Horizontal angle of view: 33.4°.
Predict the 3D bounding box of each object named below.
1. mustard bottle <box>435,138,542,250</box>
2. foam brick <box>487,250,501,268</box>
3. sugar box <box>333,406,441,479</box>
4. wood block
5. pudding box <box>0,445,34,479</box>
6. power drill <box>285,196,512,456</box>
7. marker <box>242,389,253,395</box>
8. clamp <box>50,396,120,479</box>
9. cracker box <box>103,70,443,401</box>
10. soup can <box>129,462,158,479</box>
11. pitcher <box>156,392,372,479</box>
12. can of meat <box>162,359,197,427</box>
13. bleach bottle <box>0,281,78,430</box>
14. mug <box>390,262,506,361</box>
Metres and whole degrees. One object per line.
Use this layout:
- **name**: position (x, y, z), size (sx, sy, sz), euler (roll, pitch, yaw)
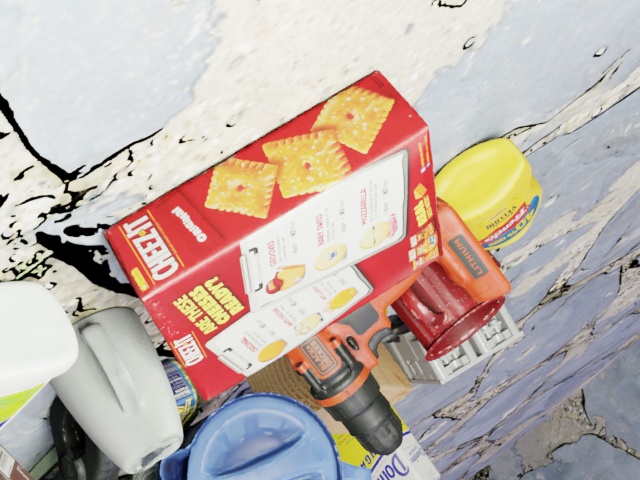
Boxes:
- **mustard bottle**: position (0.161, -0.032, 1.001), size (0.096, 0.058, 0.191), euler (-39, 160, 8)
- **foam brick**: position (0.140, 0.026, 1.110), size (0.078, 0.051, 0.053), euler (-38, 159, 6)
- **sugar box**: position (0.054, 0.233, 1.257), size (0.048, 0.176, 0.093), euler (-9, 148, -49)
- **wood block**: position (0.011, 0.143, 1.115), size (0.091, 0.090, 0.205), euler (-39, 160, 12)
- **pudding box**: position (-0.259, 0.204, 0.801), size (0.090, 0.113, 0.039), euler (-37, -166, 3)
- **power drill**: position (0.063, 0.067, 0.889), size (0.187, 0.184, 0.057), euler (-38, -163, -2)
- **marker**: position (-0.101, 0.204, 1.178), size (0.020, 0.020, 0.121), euler (-15, 152, -43)
- **clamp**: position (-0.195, 0.184, 0.871), size (0.120, 0.171, 0.039), euler (7, -165, 37)
- **cracker box**: position (-0.023, 0.001, 0.743), size (0.213, 0.072, 0.164), euler (-31, 148, -9)
- **soup can**: position (-0.185, 0.288, 1.165), size (0.068, 0.068, 0.102), euler (-19, 155, -36)
- **pitcher**: position (-0.068, 0.218, 0.977), size (0.144, 0.149, 0.243), euler (-42, -178, -21)
- **can of meat**: position (-0.162, 0.154, 0.918), size (0.083, 0.057, 0.102), euler (-19, 155, -44)
- **bleach bottle**: position (-0.260, 0.126, 0.697), size (0.102, 0.068, 0.251), euler (-7, 149, -49)
- **mug**: position (0.104, 0.052, 0.977), size (0.093, 0.081, 0.117), euler (-47, 159, 23)
